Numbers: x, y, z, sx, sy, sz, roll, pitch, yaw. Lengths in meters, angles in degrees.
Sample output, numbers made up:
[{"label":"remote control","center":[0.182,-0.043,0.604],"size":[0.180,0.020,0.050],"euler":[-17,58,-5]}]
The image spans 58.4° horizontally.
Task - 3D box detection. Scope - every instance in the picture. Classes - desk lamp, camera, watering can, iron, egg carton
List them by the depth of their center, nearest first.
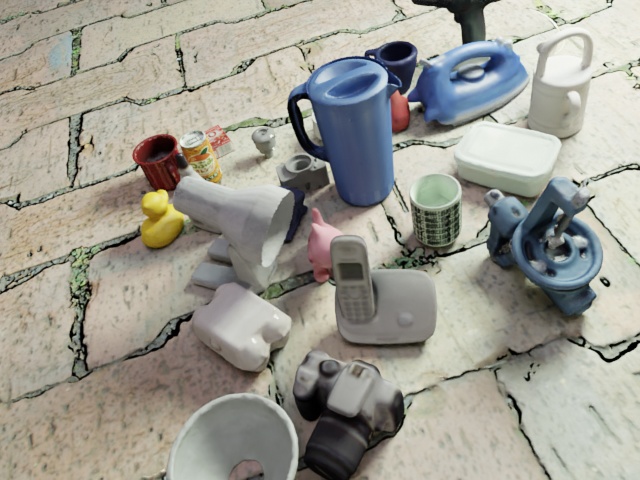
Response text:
[{"label":"camera","center":[0.019,0.223,0.729],"size":[0.142,0.101,0.137],"euler":[16,54,25]},{"label":"egg carton","center":[-0.120,0.131,0.866],"size":[0.149,0.069,0.107],"euler":[26,59,31]},{"label":"desk lamp","center":[-0.130,-0.006,0.891],"size":[0.202,0.214,0.118],"euler":[10,52,22]},{"label":"watering can","center":[0.428,-0.293,1.027],"size":[0.101,0.194,0.172],"euler":[-25,48,-9]},{"label":"iron","center":[0.303,-0.332,1.127],"size":[0.258,0.142,0.118],"euler":[-22,48,-7]}]

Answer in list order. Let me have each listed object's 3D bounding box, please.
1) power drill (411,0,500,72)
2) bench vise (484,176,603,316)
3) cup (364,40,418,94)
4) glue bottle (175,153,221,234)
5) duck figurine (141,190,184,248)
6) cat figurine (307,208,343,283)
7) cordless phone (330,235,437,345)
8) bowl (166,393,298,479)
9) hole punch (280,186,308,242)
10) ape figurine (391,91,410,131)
[{"label":"power drill","center":[0.298,-0.461,1.197],"size":[0.230,0.209,0.075],"euler":[-24,48,-8]},{"label":"bench vise","center":[0.296,-0.015,0.793],"size":[0.206,0.220,0.122],"euler":[32,63,34]},{"label":"cup","center":[0.152,-0.363,1.222],"size":[0.117,0.095,0.092],"euler":[14,54,24]},{"label":"glue bottle","center":[-0.218,-0.085,1.010],"size":[0.078,0.173,0.037],"euler":[18,55,27]},{"label":"duck figurine","center":[-0.301,-0.045,1.054],"size":[0.077,0.086,0.104],"euler":[4,50,17]},{"label":"cat figurine","center":[0.008,0.003,0.915],"size":[0.067,0.118,0.127],"euler":[-16,47,-1]},{"label":"cordless phone","center":[0.086,0.064,0.797],"size":[0.147,0.185,0.094],"euler":[-4,48,10]},{"label":"bowl","center":[-0.101,0.285,0.721],"size":[0.167,0.075,0.167],"euler":[-7,48,8]},{"label":"hole punch","center":[-0.088,-0.063,1.016],"size":[0.108,0.091,0.101],"euler":[9,52,21]},{"label":"ape figurine","center":[0.144,-0.269,1.143],"size":[0.078,0.092,0.076],"euler":[-19,47,-3]}]
